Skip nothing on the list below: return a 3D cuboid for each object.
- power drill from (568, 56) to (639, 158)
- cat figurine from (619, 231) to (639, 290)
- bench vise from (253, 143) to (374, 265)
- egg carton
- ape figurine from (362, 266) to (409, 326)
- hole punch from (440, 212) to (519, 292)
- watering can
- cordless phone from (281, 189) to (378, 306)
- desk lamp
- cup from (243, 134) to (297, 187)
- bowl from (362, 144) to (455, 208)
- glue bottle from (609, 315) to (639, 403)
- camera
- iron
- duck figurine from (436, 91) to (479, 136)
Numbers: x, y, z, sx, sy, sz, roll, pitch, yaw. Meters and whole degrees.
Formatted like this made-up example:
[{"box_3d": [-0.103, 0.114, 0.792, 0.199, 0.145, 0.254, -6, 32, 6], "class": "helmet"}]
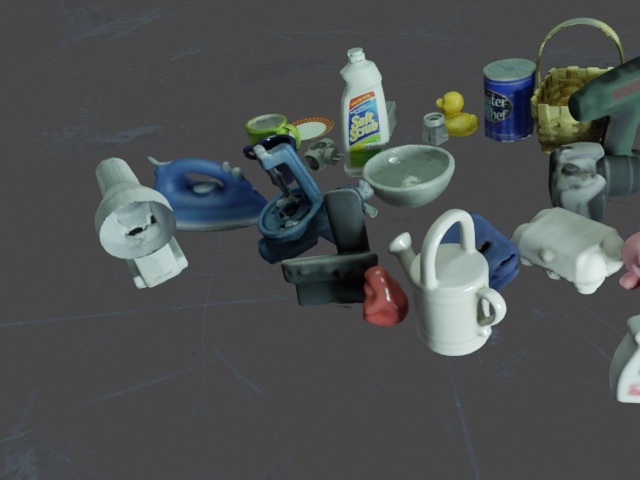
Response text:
[{"box_3d": [0.534, -0.214, 0.972, 0.229, 0.209, 0.075, -15, 35, -4], "class": "power drill"}, {"box_3d": [0.448, 0.018, 0.756, 0.128, 0.118, 0.067, -24, 36, -15], "class": "cat figurine"}, {"box_3d": [-0.023, -0.079, 0.952, 0.208, 0.220, 0.121, -28, 38, -21], "class": "bench vise"}, {"box_3d": [0.358, 0.012, 0.834, 0.107, 0.069, 0.149, -31, 39, -24], "class": "egg carton"}, {"box_3d": [0.087, 0.074, 0.815, 0.075, 0.092, 0.078, 22, 48, 40], "class": "ape figurine"}, {"box_3d": [0.231, 0.023, 0.842, 0.109, 0.091, 0.100, -34, 40, -27], "class": "hole punch"}, {"box_3d": [0.160, 0.046, 0.741, 0.172, 0.194, 0.101, 10, 41, 29], "class": "watering can"}, {"box_3d": [0.008, 0.003, 0.858, 0.147, 0.185, 0.094, -8, 35, 7], "class": "cordless phone"}, {"box_3d": [-0.310, -0.023, 0.971, 0.118, 0.214, 0.202, -25, 37, -16], "class": "desk lamp"}, {"box_3d": [-0.099, -0.160, 1.198, 0.117, 0.095, 0.092, -2, 37, 16], "class": "cup"}, {"box_3d": [0.165, -0.107, 1.058, 0.167, 0.075, 0.167, -8, 35, 6], "class": "bowl"}, {"box_3d": [0.359, 0.107, 0.611, 0.078, 0.173, 0.037, -7, 35, 9], "class": "glue bottle"}, {"box_3d": [0.451, -0.102, 0.937, 0.136, 0.101, 0.143, -3, 36, 14], "class": "camera"}, {"box_3d": [-0.215, -0.102, 1.113, 0.257, 0.142, 0.119, 1, 37, 19], "class": "iron"}, {"box_3d": [0.295, -0.279, 1.246, 0.078, 0.086, 0.104, -36, 41, -29], "class": "duck figurine"}]
